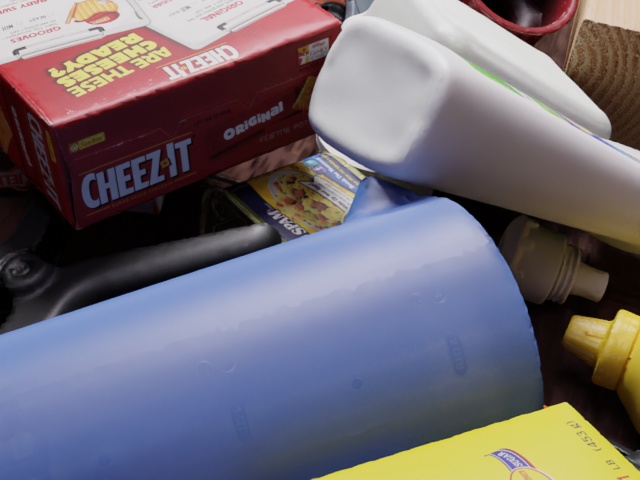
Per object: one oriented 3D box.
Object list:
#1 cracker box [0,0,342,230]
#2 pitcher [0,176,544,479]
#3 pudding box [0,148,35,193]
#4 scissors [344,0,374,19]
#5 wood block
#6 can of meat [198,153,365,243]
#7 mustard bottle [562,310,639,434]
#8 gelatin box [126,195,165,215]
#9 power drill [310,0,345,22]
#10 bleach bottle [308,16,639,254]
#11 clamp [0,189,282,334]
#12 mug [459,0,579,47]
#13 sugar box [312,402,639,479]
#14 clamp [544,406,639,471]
[{"bbox_3d":[-0.113,-0.107,0.599,0.164,0.072,0.214,-25,43,-25],"label":"cracker box"},{"bbox_3d":[-0.035,0.081,0.450,0.242,0.145,0.149,-15,33,-19],"label":"pitcher"},{"bbox_3d":[-0.229,-0.068,0.652,0.113,0.039,0.090,0,40,-11],"label":"pudding box"},{"bbox_3d":[0.014,-0.158,0.710,0.096,0.016,0.202,-36,98,-36],"label":"scissors"},{"bbox_3d":[0.233,-0.159,0.782,0.091,0.090,0.206,14,41,8],"label":"wood block"},{"bbox_3d":[-0.004,0.001,0.589,0.083,0.057,0.102,-23,49,-33],"label":"can of meat"},{"bbox_3d":[0.213,0.080,0.524,0.192,0.058,0.096,22,48,16],"label":"mustard bottle"},{"bbox_3d":[-0.127,-0.056,0.658,0.073,0.030,0.089,6,41,1],"label":"gelatin box"},{"bbox_3d":[-0.040,-0.183,0.766,0.188,0.057,0.184,42,54,16],"label":"power drill"},{"bbox_3d":[0.121,-0.041,0.577,0.250,0.068,0.103,16,14,-37],"label":"bleach bottle"},{"bbox_3d":[-0.132,0.026,0.527,0.165,0.036,0.209,22,52,32],"label":"clamp"},{"bbox_3d":[0.131,-0.168,0.755,0.117,0.082,0.093,-17,76,-25],"label":"mug"},{"bbox_3d":[0.033,0.117,0.369,0.176,0.048,0.093,-12,26,-17],"label":"sugar box"},{"bbox_3d":[0.137,0.110,0.448,0.172,0.120,0.039,23,83,44],"label":"clamp"}]
